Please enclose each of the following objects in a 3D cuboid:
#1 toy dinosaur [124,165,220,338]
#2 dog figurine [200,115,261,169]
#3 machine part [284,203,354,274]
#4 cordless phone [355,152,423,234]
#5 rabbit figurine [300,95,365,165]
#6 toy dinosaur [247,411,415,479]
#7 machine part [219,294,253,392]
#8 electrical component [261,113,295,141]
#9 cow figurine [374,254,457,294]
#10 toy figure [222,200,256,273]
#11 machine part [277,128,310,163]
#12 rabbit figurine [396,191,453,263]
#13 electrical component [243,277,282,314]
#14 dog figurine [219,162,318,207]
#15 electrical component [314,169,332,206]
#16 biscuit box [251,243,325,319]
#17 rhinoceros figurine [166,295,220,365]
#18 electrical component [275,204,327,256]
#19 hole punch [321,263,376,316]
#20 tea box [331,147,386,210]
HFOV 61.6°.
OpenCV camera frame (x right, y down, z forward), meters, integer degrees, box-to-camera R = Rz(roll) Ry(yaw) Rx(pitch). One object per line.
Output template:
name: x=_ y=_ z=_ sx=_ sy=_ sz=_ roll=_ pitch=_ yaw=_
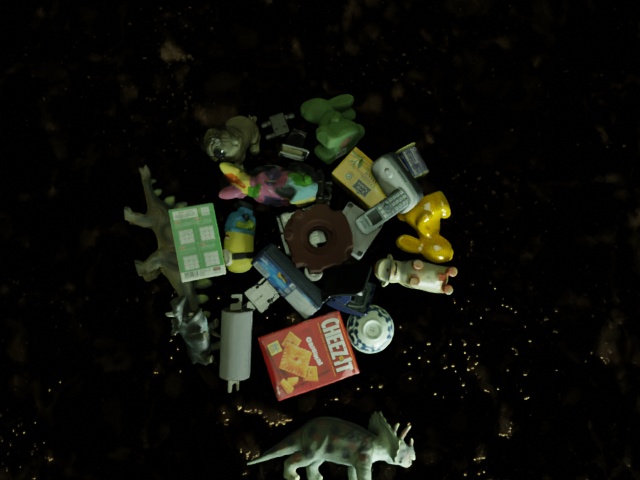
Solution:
toy dinosaur: x=-0.359 y=0.039 z=1.344 sx=0.199 sy=0.105 sz=0.471 roll=-15 pitch=94 yaw=-7
dog figurine: x=-0.216 y=-0.264 z=1.339 sx=0.121 sy=0.190 sz=0.172 roll=18 pitch=81 yaw=1
machine part: x=-0.003 y=-0.004 z=1.319 sx=0.179 sy=0.056 sz=0.179 roll=0 pitch=81 yaw=-2
cordless phone: x=0.148 y=-0.112 z=1.322 sx=0.184 sy=0.089 sz=0.146 roll=-36 pitch=86 yaw=19
rabbit figurine: x=0.026 y=-0.313 z=1.391 sx=0.159 sy=0.121 sz=0.170 roll=-36 pitch=70 yaw=-9
toy dinosaur: x=0.036 y=0.493 z=1.294 sx=0.405 sy=0.131 sz=0.192 roll=10 pitch=71 yaw=4
machine part: x=-0.206 y=0.252 z=1.320 sx=0.079 sy=0.079 sz=0.243 roll=2 pitch=92 yaw=-1
electrical component: x=-0.107 y=-0.302 z=1.430 sx=0.094 sy=0.021 sz=0.063 roll=-21 pitch=84 yaw=-4
cow figurine: x=0.228 y=0.084 z=1.352 sx=0.195 sy=0.127 sz=0.085 roll=11 pitch=83 yaw=-14
toy figure: x=-0.202 y=-0.007 z=1.364 sx=0.089 sy=0.082 sz=0.180 roll=11 pitch=80 yaw=0
machine part: x=-0.066 y=-0.239 z=1.376 sx=0.084 sy=0.139 sz=0.039 roll=8 pitch=127 yaw=-1
rabbit figurine: x=0.271 y=-0.019 z=1.355 sx=0.162 sy=0.122 sz=0.173 roll=-21 pitch=85 yaw=1
electrical component: x=-0.159 y=0.150 z=1.361 sx=0.119 sy=0.047 sz=0.075 roll=-37 pitch=85 yaw=-7
dog figurine: x=-0.138 y=-0.138 z=1.315 sx=0.219 sy=0.192 sz=0.108 roll=1 pitch=90 yaw=-37
electrical component: x=0.008 y=-0.131 z=1.377 sx=0.045 sy=0.102 sz=0.078 roll=0 pitch=116 yaw=5
biscuit box: x=-0.078 y=0.101 z=1.343 sx=0.202 sy=0.063 sz=0.059 roll=46 pitch=120 yaw=-1
rhinoceros figurine: x=-0.306 y=0.217 z=1.305 sx=0.112 sy=0.073 sz=0.190 roll=2 pitch=124 yaw=24
electrical component: x=-0.046 y=-0.013 z=1.378 sx=0.115 sy=0.058 sz=0.134 roll=-16 pitch=84 yaw=-1
hole punch: x=0.075 y=0.123 z=1.338 sx=0.116 sy=0.092 sz=0.142 roll=-1 pitch=44 yaw=25
tea box: x=0.121 y=-0.146 z=1.393 sx=0.169 sy=0.068 sz=0.098 roll=40 pitch=84 yaw=3
